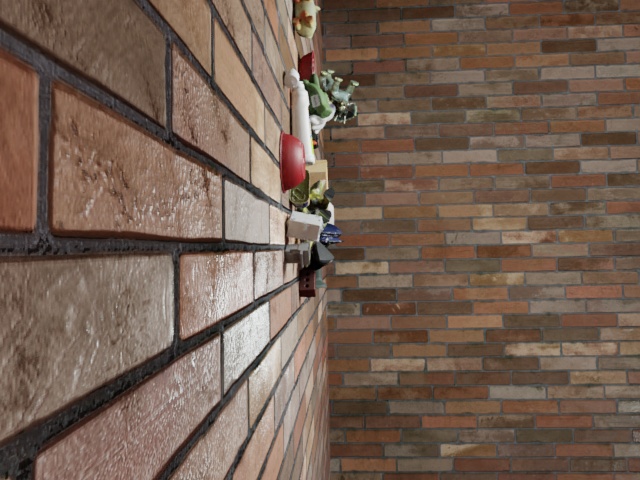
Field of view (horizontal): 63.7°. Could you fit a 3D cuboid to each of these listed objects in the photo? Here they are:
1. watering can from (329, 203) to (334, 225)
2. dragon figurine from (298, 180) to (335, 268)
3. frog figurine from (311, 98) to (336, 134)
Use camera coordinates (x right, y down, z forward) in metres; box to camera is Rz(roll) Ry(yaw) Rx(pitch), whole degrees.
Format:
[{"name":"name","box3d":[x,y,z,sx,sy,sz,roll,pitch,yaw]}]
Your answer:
[{"name":"watering can","box3d":[0.007,-0.110,2.194,0.342,0.104,0.228,81,9,-69]},{"name":"dragon figurine","box3d":[-0.030,-0.051,1.699,0.237,0.122,0.419,100,1,-60]},{"name":"frog figurine","box3d":[-0.002,-0.516,2.181,0.139,0.123,0.156,-34,140,-47]}]
